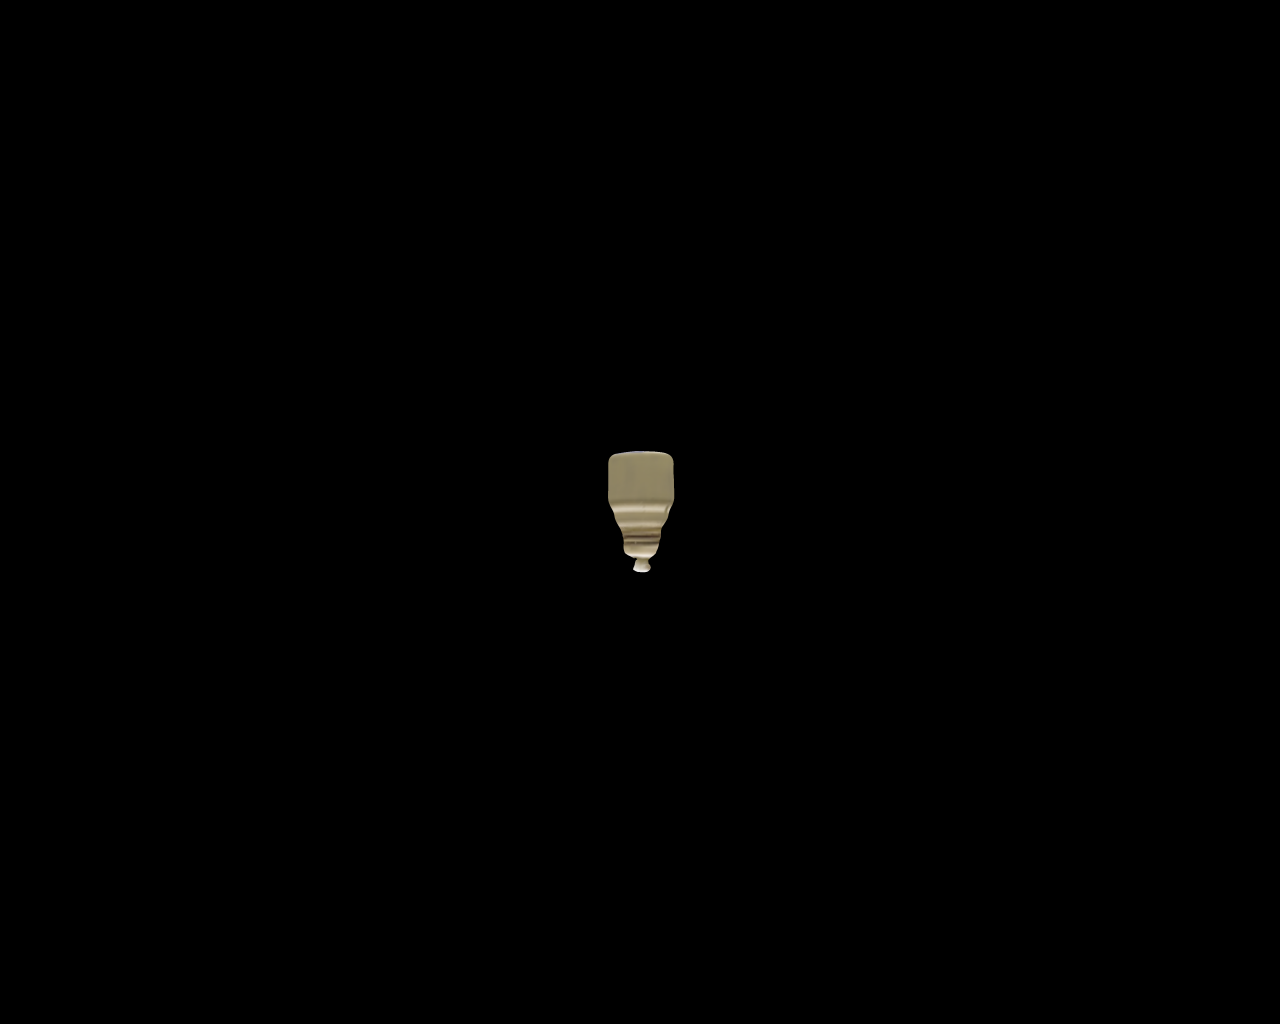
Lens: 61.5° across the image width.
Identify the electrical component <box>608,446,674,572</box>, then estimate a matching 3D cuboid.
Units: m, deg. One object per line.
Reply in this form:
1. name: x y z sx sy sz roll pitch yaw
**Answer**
1. electrical component: 0.001 -0.003 0.650 0.040 0.078 0.040 0 -4 0
